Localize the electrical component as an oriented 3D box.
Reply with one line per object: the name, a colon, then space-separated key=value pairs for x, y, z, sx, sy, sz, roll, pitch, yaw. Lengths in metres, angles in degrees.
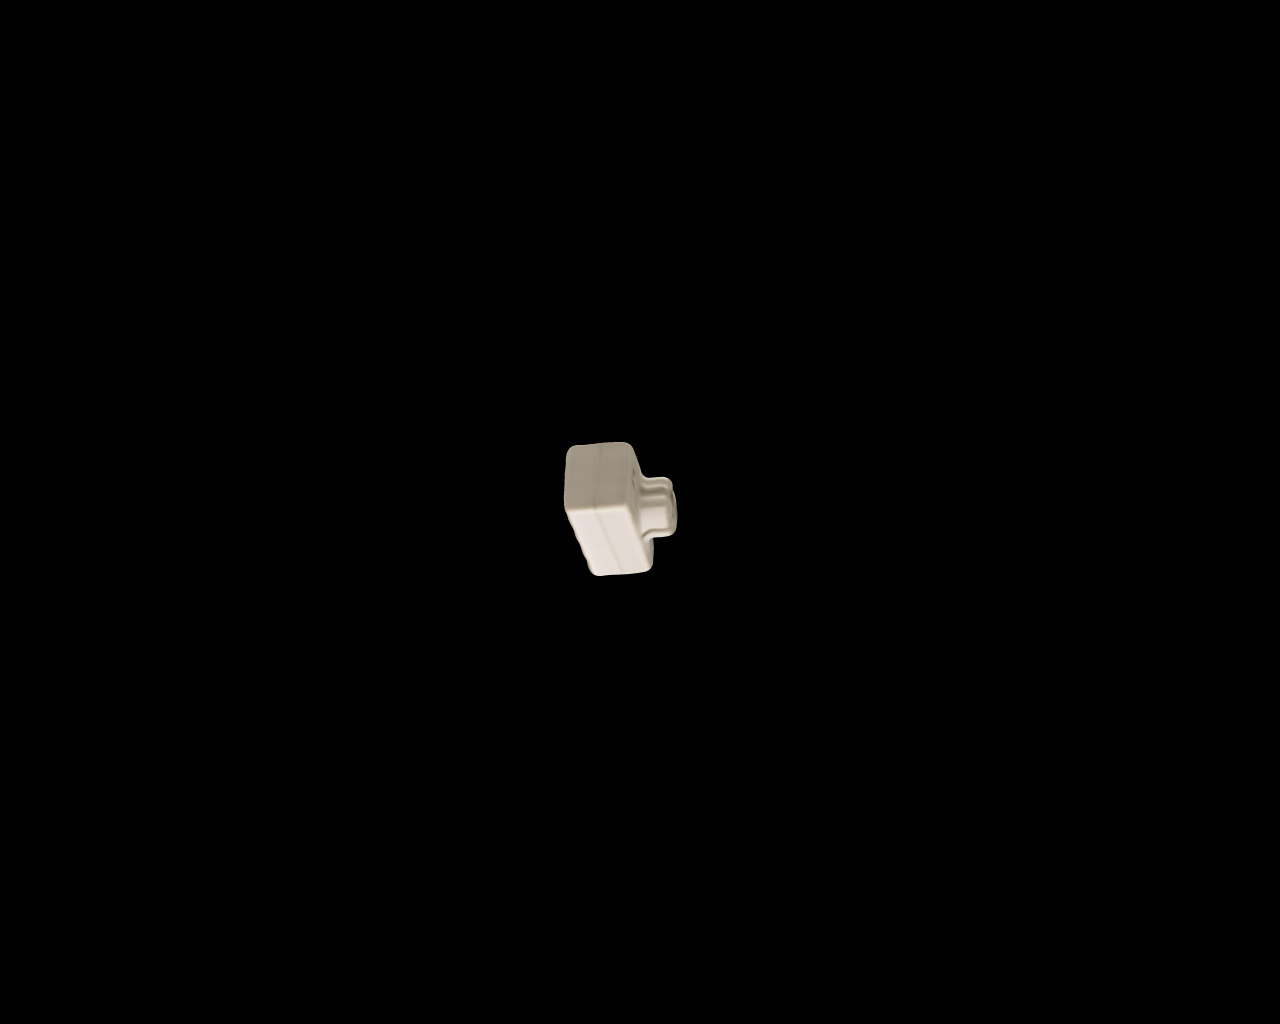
electrical component: x=0.001 y=-0.003 z=0.650 sx=0.076 sy=0.047 sz=0.083 roll=-6 pitch=-32 yaw=9
